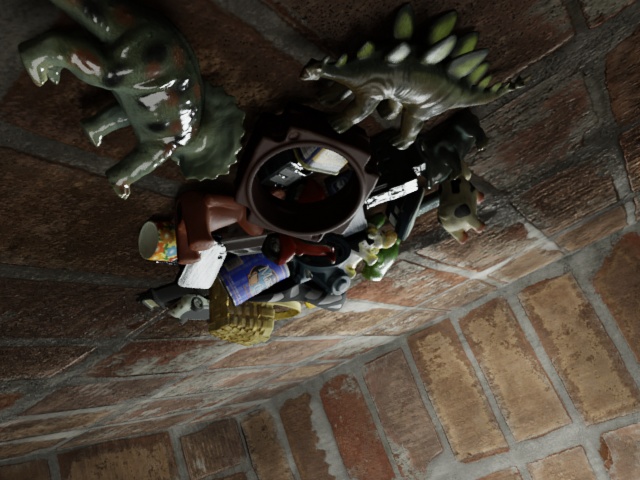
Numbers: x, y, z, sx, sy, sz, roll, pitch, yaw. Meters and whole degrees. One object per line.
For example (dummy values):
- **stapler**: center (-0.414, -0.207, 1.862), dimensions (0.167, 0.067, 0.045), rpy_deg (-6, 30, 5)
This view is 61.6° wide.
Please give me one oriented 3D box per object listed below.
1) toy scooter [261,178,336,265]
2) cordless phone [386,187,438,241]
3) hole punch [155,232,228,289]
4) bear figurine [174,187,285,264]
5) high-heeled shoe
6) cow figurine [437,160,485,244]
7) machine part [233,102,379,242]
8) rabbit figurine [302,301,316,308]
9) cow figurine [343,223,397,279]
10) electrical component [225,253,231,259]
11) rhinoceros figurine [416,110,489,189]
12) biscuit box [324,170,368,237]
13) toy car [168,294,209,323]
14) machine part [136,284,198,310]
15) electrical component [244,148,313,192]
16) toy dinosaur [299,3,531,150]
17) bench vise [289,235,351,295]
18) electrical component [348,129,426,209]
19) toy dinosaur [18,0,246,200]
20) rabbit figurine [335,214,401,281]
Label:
- **toy scooter**: center (-0.018, -0.024, 1.013), dimensions (0.135, 0.184, 0.075), rpy_deg (22, 162, 2)
- **cordless phone**: center (0.259, -0.083, 1.293), dimensions (0.184, 0.089, 0.146), rpy_deg (-23, 158, -8)
- **hole punch**: center (-0.259, 0.028, 1.093), dimensions (0.142, 0.092, 0.115), rpy_deg (20, 102, -58)
- **bear figurine**: center (-0.158, -0.033, 0.970), dimensions (0.196, 0.132, 0.120), rpy_deg (0, 160, -31)
- **high-heeled shoe**: center (-0.052, 0.141, 1.297), dimensions (0.249, 0.086, 0.145), rpy_deg (-16, 124, -15)
- **cow figurine**: center (0.285, -0.102, 1.147), dimensions (0.127, 0.195, 0.085), rpy_deg (34, 136, -22)
- **machine part**: center (-0.024, -0.100, 0.854), dimensions (0.201, 0.087, 0.201), rpy_deg (15, 130, -20)
- **rabbit figurine**: center (-0.005, 0.072, 1.413), dimensions (0.173, 0.122, 0.162), rpy_deg (-32, 151, -12)
- **cow figurine**: center (0.095, 0.012, 1.264), dimensions (0.167, 0.098, 0.068), rpy_deg (-38, -165, 21)
- **electrical component**: center (-0.234, 0.042, 1.183), dimensions (0.094, 0.021, 0.063), rpy_deg (-29, 179, 21)
- **rhinoceros figurine**: center (0.233, -0.166, 1.038), dimensions (0.190, 0.112, 0.073), rpy_deg (-41, -178, 14)
- **biscuit box**: center (0.058, -0.074, 1.155), dimensions (0.063, 0.059, 0.202), rpy_deg (-21, 159, 1)
- **toy car**: center (-0.312, 0.182, 1.429), dimensions (0.073, 0.056, 0.201), rpy_deg (-37, 156, 20)
- **machine part**: center (-0.361, 0.131, 1.288), dimensions (0.139, 0.039, 0.084), rpy_deg (-19, 150, 0)
- **electrical component**: center (-0.074, -0.131, 0.918), dimensions (0.075, 0.048, 0.119), rpy_deg (-30, 158, 20)
- **toy dinosaur**: center (0.157, -0.236, 0.810), dimensions (0.471, 0.105, 0.198), rpy_deg (-6, 151, -44)
- **bench vise**: center (-0.012, -0.001, 1.159), dimensions (0.129, 0.224, 0.240), rpy_deg (-14, 127, -18)
- **electrical component**: center (0.124, -0.136, 0.995), dimensions (0.134, 0.115, 0.058), rpy_deg (-23, 162, 5)
- **toy dinosaur**: center (-0.199, -0.181, 0.606), dimensions (0.192, 0.131, 0.404), rpy_deg (-30, 156, -11)
- **rabbit figurine**: center (0.115, 0.015, 1.351), dimensions (0.170, 0.121, 0.159), rpy_deg (17, 135, -35)
